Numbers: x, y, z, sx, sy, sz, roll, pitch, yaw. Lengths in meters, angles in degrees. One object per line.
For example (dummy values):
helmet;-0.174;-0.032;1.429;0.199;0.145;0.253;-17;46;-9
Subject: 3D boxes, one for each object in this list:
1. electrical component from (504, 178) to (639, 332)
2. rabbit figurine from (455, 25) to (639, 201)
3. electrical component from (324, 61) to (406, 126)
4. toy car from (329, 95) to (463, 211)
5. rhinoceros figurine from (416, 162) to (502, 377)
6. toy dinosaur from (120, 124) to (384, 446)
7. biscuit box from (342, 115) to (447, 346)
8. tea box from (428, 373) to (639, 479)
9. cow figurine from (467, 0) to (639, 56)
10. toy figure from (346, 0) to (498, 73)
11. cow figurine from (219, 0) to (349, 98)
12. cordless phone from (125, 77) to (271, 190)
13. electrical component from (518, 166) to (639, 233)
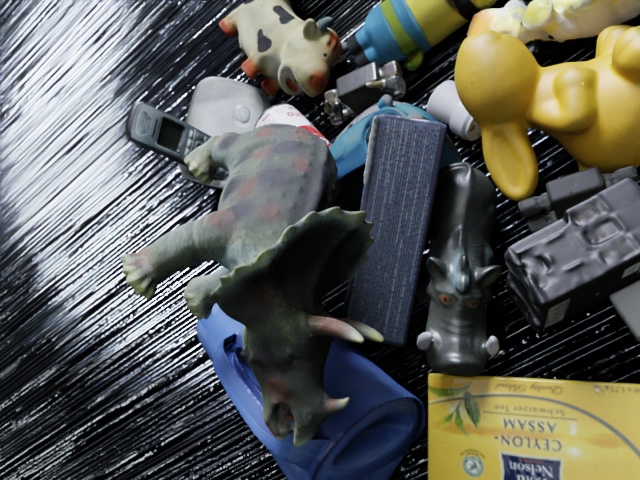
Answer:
electrical component;0.218;0.013;0.428;0.134;0.114;0.058;-29;64;5
rabbit figurine;0.199;-0.122;0.473;0.173;0.122;0.162;18;127;4
electrical component;0.050;-0.161;0.607;0.102;0.078;0.045;-14;64;25
toy car;0.066;-0.091;0.575;0.162;0.109;0.103;-26;41;36
rhinoceros figurine;0.128;0.025;0.479;0.073;0.112;0.190;8;71;5
toy dinosaur;-0.042;-0.035;0.485;0.192;0.131;0.405;-17;40;17
biscuit box;0.063;-0.008;0.484;0.063;0.059;0.202;10;104;5
tea box;0.179;0.163;0.444;0.170;0.068;0.098;-7;72;29
cow figurine;0.232;-0.218;0.515;0.167;0.098;0.068;-11;74;49
toy figure;0.114;-0.244;0.587;0.180;0.082;0.089;-28;35;20
cow figurine;-0.041;-0.252;0.691;0.127;0.085;0.195;-40;55;17
cordless phone;-0.154;-0.149;0.668;0.089;0.184;0.146;4;79;37
electrical component;0.221;-0.033;0.457;0.094;0.063;0.021;-21;56;26
